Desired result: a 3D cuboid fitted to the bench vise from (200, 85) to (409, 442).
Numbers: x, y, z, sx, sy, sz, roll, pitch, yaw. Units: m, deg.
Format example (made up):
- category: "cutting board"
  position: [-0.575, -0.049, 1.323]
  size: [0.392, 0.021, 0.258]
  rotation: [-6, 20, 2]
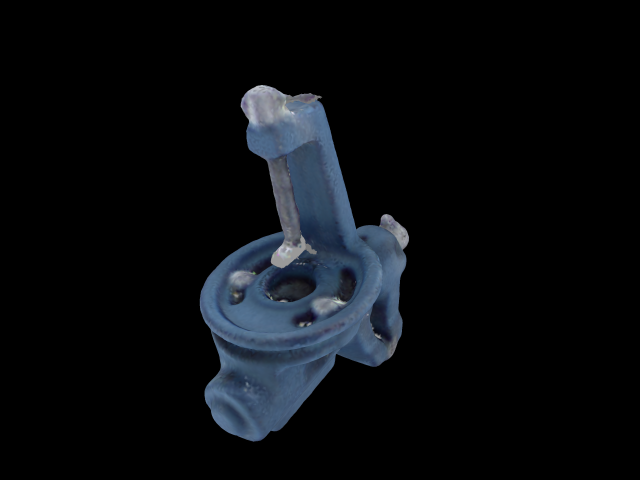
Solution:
- category: "bench vise"
  position: [-0.008, 0.000, 0.404]
  size: [0.121, 0.220, 0.208]
  rotation: [6, 21, 17]
